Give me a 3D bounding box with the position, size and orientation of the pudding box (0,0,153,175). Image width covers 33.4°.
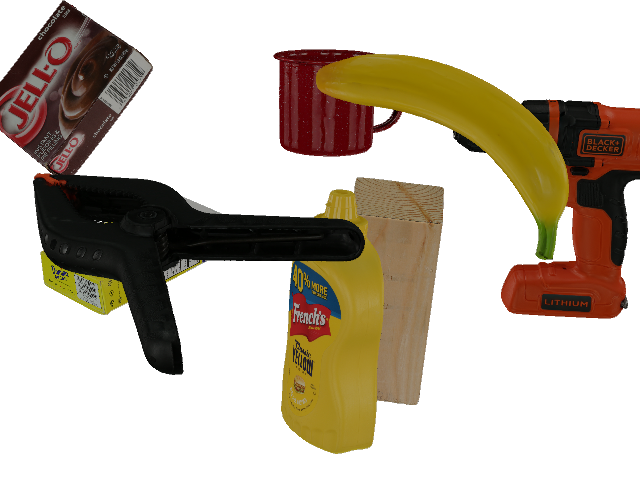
[{"bbox_3d":[-0.195,-0.116,0.819,0.090,0.113,0.039,36,-4,28],"label":"pudding box"}]

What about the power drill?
[{"bbox_3d":[0.199,-0.028,0.899,0.184,0.188,0.057,4,28,5],"label":"power drill"}]

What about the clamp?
[{"bbox_3d":[-0.090,-0.002,0.635,0.164,0.036,0.210,-25,38,-38],"label":"clamp"}]

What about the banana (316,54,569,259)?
[{"bbox_3d":[0.087,-0.073,0.679,0.198,0.069,0.037,39,-3,18],"label":"banana"}]

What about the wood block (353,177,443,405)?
[{"bbox_3d":[0.068,0.052,1.076,0.090,0.206,0.090,7,26,4],"label":"wood block"}]

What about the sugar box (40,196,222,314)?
[{"bbox_3d":[-0.183,0.009,1.080,0.093,0.048,0.175,22,38,33],"label":"sugar box"}]

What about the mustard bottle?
[{"bbox_3d":[0.010,0.056,0.807,0.058,0.192,0.096,-4,18,-27],"label":"mustard bottle"}]

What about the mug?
[{"bbox_3d":[0.017,-0.120,0.924,0.117,0.081,0.093,-4,17,-16],"label":"mug"}]
